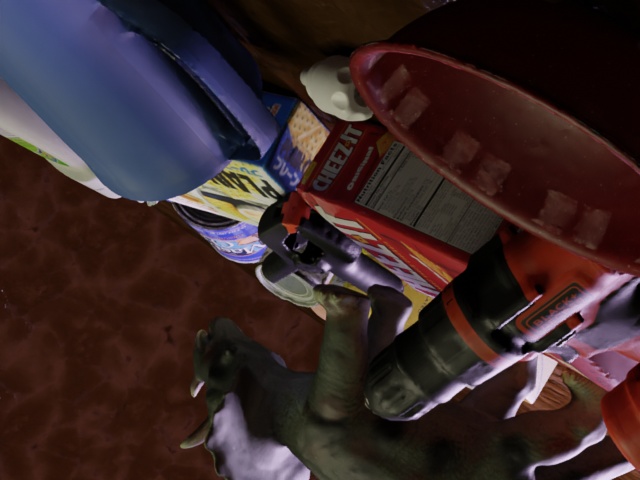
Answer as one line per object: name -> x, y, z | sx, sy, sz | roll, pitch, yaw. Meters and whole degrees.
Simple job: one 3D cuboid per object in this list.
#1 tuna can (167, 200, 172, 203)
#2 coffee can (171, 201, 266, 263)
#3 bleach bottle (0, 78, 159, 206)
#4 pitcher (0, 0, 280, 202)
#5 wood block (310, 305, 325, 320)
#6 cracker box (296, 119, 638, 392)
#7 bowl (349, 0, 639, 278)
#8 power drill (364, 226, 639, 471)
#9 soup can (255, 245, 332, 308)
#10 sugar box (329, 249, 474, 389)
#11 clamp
tuna can -> -0.154, -0.084, 1.182 | 0.086, 0.086, 0.033 | 27, 173, 44
coffee can -> -0.088, -0.041, 1.107 | 0.103, 0.103, 0.140 | 31, 173, 16
bleach bottle -> -0.219, -0.100, 0.770 | 0.250, 0.068, 0.103 | 34, 175, -30
pitcher -> -0.130, -0.129, 0.620 | 0.242, 0.149, 0.145 | 50, -155, -57
wood block -> 0.035, 0.053, 1.252 | 0.090, 0.091, 0.206 | 31, 173, 16
cracker box -> 0.106, 0.009, 0.697 | 0.164, 0.072, 0.214 | 39, 172, -39
bowl -> 0.093, -0.049, 0.421 | 0.162, 0.055, 0.162 | 33, 173, 4
power drill -> 0.140, 0.062, 0.571 | 0.187, 0.185, 0.057 | 30, -148, -35
soup can -> -0.006, 0.001, 0.960 | 0.068, 0.102, 0.068 | 23, 154, 12
sugar box -> 0.100, 0.053, 0.945 | 0.176, 0.093, 0.048 | 35, 174, -20
clamp -> -0.011, 0.007, 0.824 | 0.120, 0.039, 0.171 | 1, 155, 21
